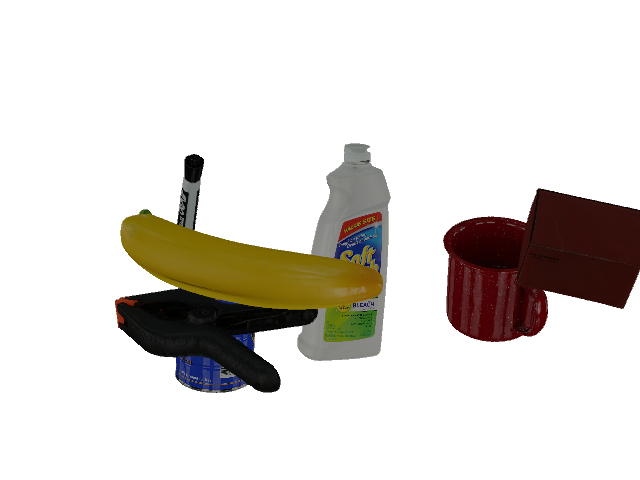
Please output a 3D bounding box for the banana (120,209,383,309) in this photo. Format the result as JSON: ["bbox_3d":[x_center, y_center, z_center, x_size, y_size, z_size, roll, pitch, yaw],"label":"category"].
[{"bbox_3d":[-0.059,0.011,0.680,0.198,0.037,0.069,17,35,28],"label":"banana"}]

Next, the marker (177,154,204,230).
[{"bbox_3d":[-0.130,-0.041,1.060,0.020,0.020,0.121,0,-39,-14],"label":"marker"}]

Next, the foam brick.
[{"bbox_3d":[0.182,0.005,0.746,0.078,0.051,0.053,13,-36,7],"label":"foam brick"}]

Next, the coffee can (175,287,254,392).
[{"bbox_3d":[-0.133,0.109,1.363,0.103,0.140,0.103,3,19,-1],"label":"coffee can"}]

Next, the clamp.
[{"bbox_3d":[-0.088,0.070,0.908,0.172,0.039,0.120,16,27,20],"label":"clamp"}]

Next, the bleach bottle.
[{"bbox_3d":[0.029,0.012,1.254,0.102,0.251,0.068,-2,16,-17],"label":"bleach bottle"}]

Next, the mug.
[{"bbox_3d":[0.161,0.042,0.945,0.093,0.081,0.117,-17,35,-25],"label":"mug"}]
